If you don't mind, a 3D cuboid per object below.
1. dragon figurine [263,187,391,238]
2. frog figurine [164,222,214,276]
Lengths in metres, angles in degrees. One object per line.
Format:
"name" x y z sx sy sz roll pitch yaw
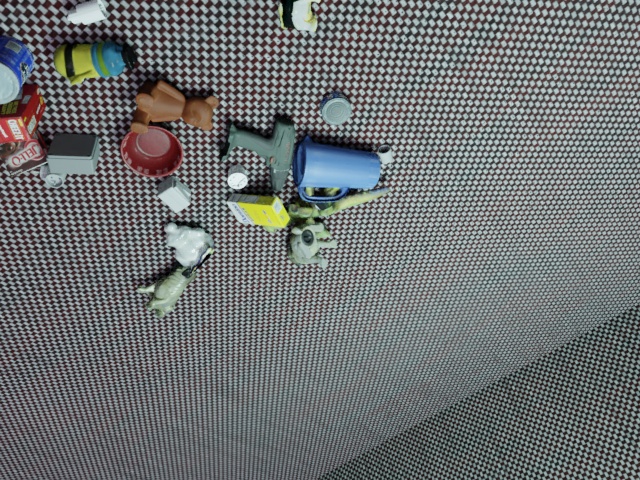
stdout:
"dragon figurine" 0.005 -0.082 1.631 0.410 0.125 0.237 -2 148 -9
"frog figurine" -0.415 0.009 1.607 0.160 0.125 0.135 42 127 2
